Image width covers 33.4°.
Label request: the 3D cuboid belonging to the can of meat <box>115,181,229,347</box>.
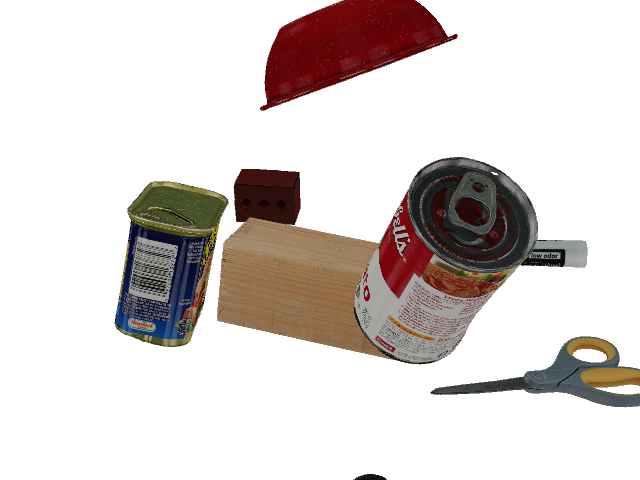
[{"bbox_3d":[-0.101,0.014,0.721,0.057,0.084,0.102,12,16,-1],"label":"can of meat"}]

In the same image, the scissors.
[{"bbox_3d":[0.186,0.109,0.909,0.201,0.016,0.096,5,29,-7],"label":"scissors"}]

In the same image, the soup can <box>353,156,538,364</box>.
[{"bbox_3d":[0.063,0.013,0.561,0.068,0.068,0.102,0,-33,-17],"label":"soup can"}]

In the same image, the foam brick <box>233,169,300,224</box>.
[{"bbox_3d":[-0.066,-0.055,1.340,0.078,0.053,0.051,3,28,8],"label":"foam brick"}]

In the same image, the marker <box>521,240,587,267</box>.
[{"bbox_3d":[0.125,0.008,0.752,0.121,0.020,0.020,2,0,6],"label":"marker"}]

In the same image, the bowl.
[{"bbox_3d":[0.020,-0.152,0.821,0.162,0.055,0.162,-20,7,2],"label":"bowl"}]

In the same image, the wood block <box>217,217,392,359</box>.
[{"bbox_3d":[0.008,0.049,1.094,0.206,0.091,0.090,12,22,12],"label":"wood block"}]

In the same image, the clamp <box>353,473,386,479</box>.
[{"bbox_3d":[-0.041,0.207,0.653,0.210,0.036,0.164,-3,27,2],"label":"clamp"}]
